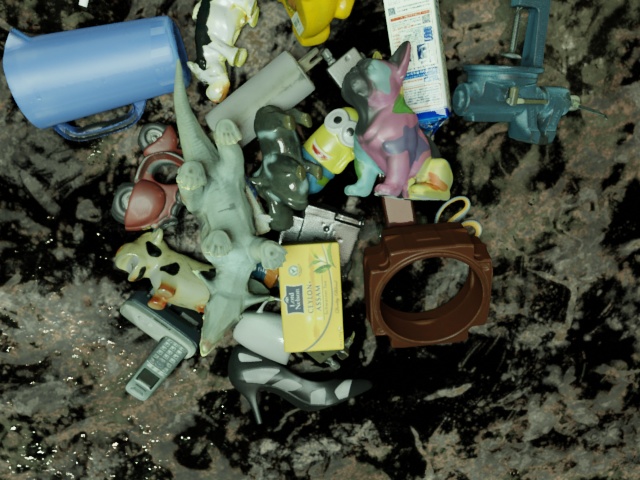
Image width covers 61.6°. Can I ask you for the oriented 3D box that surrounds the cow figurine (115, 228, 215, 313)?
[{"bbox_3d":[-0.240,0.053,0.891,0.195,0.127,0.085,22,135,-21],"label":"cow figurine"}]

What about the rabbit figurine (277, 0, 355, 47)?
[{"bbox_3d":[0.028,-0.390,0.791,0.173,0.162,0.122,-26,90,-14],"label":"rabbit figurine"}]

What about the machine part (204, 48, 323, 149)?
[{"bbox_3d":[-0.095,-0.216,0.850,0.243,0.079,0.079,-38,101,7],"label":"machine part"}]

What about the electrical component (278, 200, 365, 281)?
[{"bbox_3d":[-0.002,-0.003,0.910,0.134,0.058,0.114,15,100,-5],"label":"electrical component"}]

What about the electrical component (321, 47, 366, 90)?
[{"bbox_3d":[0.046,-0.278,0.868,0.063,0.021,0.094,-39,100,7],"label":"electrical component"}]

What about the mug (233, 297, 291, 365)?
[{"bbox_3d":[-0.092,0.151,0.932,0.107,0.081,0.109,15,102,2],"label":"mug"}]

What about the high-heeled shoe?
[{"bbox_3d":[-0.038,0.238,0.972,0.249,0.086,0.145,-10,72,-17],"label":"high-heeled shoe"}]

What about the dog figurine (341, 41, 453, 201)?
[{"bbox_3d":[0.115,-0.168,0.784,0.191,0.109,0.219,1,96,-29],"label":"dog figurine"}]

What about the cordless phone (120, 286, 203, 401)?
[{"bbox_3d":[-0.302,0.182,0.932,0.146,0.089,0.184,38,103,-9],"label":"cordless phone"}]

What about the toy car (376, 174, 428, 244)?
[{"bbox_3d":[0.126,-0.082,0.897,0.089,0.053,0.202,-11,103,8],"label":"toy car"}]

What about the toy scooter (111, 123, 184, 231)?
[{"bbox_3d":[-0.246,-0.091,0.868,0.135,0.075,0.184,19,82,-7],"label":"toy scooter"}]

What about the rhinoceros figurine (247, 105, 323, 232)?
[{"bbox_3d":[-0.060,-0.106,0.809,0.112,0.073,0.190,1,106,24],"label":"rhinoceros figurine"}]

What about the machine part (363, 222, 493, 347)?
[{"bbox_3d":[0.176,0.078,0.892,0.201,0.087,0.201,-6,122,-1],"label":"machine part"}]

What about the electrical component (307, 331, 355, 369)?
[{"bbox_3d":[0.012,0.178,0.960,0.102,0.045,0.078,36,128,-6],"label":"electrical component"}]

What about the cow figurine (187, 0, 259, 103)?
[{"bbox_3d":[-0.163,-0.304,0.832,0.098,0.068,0.167,21,98,-1],"label":"cow figurine"}]

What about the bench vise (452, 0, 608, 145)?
[{"bbox_3d":[0.319,-0.270,0.831,0.224,0.129,0.240,1,107,-4],"label":"bench vise"}]

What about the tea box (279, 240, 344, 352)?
[{"bbox_3d":[-0.014,0.087,0.855,0.098,0.068,0.169,-5,95,-1],"label":"tea box"}]

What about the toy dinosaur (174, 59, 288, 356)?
[{"bbox_3d":[-0.151,-0.043,0.802,0.131,0.192,0.404,-10,81,-22],"label":"toy dinosaur"}]

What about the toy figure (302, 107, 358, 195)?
[{"bbox_3d":[0.003,-0.138,0.870,0.082,0.089,0.180,37,108,-17],"label":"toy figure"}]

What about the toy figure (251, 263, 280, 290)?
[{"bbox_3d":[-0.063,0.067,0.921,0.154,0.058,0.064,30,134,-8],"label":"toy figure"}]
